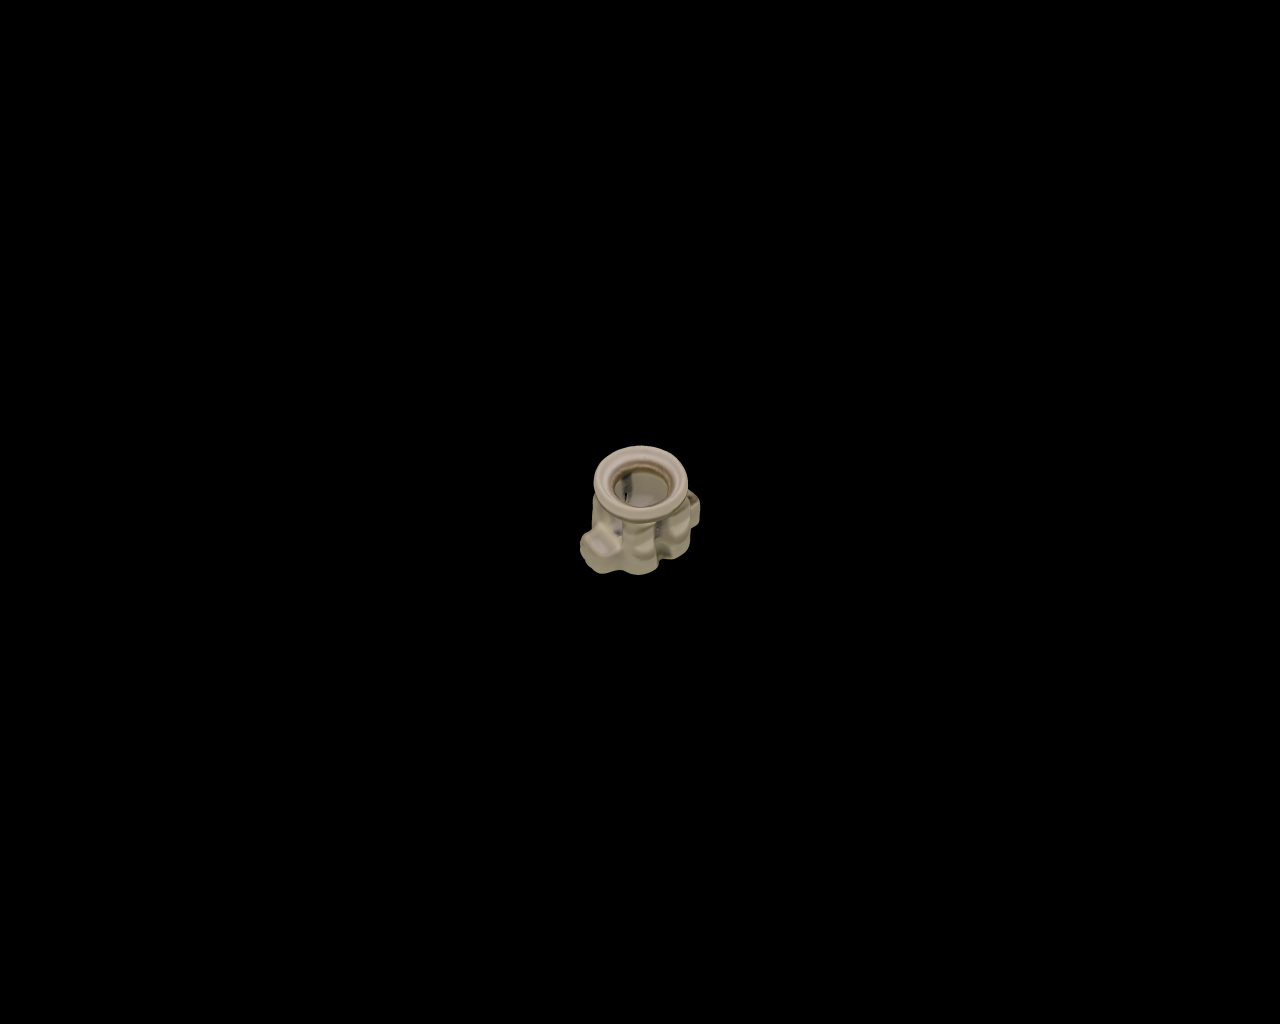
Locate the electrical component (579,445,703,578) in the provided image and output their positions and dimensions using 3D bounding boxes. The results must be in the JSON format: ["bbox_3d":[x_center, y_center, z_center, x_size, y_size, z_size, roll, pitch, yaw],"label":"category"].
[{"bbox_3d":[0.001,-0.003,0.650,0.078,0.056,0.058,-27,53,-22],"label":"electrical component"}]
